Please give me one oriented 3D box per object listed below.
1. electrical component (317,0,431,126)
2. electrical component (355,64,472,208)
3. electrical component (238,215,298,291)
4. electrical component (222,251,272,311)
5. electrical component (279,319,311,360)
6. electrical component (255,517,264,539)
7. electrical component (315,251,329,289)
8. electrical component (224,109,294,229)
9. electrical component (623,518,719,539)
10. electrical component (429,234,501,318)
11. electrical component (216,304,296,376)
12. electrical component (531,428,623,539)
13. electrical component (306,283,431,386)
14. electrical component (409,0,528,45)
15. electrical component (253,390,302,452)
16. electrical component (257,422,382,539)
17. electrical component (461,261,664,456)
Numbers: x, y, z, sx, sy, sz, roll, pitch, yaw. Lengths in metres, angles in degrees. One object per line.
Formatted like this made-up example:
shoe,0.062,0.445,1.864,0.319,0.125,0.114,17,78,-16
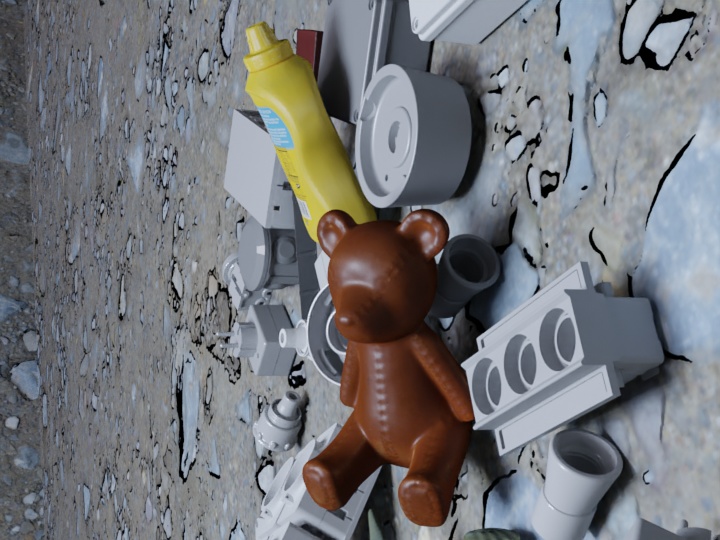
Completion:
electrical component,0.011,-0.178,0.910,0.109,0.056,0.108,-146,61,-62
electrical component,0.046,-0.100,0.823,0.108,0.060,0.108,-178,90,-66
electrical component,-0.095,-0.017,1.138,0.080,0.051,0.080,-178,90,-65
electrical component,-0.127,0.011,1.215,0.055,0.048,0.066,55,138,42
electrical component,-0.044,0.064,1.006,0.043,0.062,0.043,-178,90,-65
electrical component,-0.062,0.291,1.036,0.078,0.057,0.113,159,111,-64
electrical component,0.000,0.000,0.932,0.076,0.047,0.065,122,142,-48
electrical component,-0.086,-0.106,1.111,0.150,0.062,0.089,-139,55,-60
electrical component,0.167,0.154,0.534,0.075,0.083,0.047,-57,-10,-54
electrical component,0.070,0.008,0.788,0.065,0.044,0.044,124,141,-57
electrical component,-0.114,0.074,1.142,0.065,0.077,0.047,-117,37,-47
electrical component,0.128,0.134,0.651,0.044,0.044,0.065,-120,34,-49
electrical component,0.007,0.051,0.869,0.099,0.064,0.099,-4,84,37
electrical component,0.080,-0.231,0.762,0.109,0.056,0.108,148,120,-61
electrical component,-0.079,0.152,1.102,0.062,0.048,0.048,-64,33,30
electrical component,-0.056,0.230,0.912,0.105,0.060,0.186,-47,13,55
electrical component,0.120,0.056,0.645,0.121,0.063,0.078,134,133,-56
